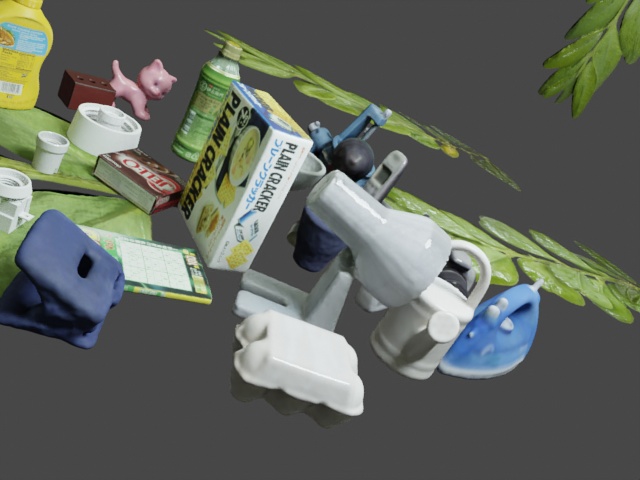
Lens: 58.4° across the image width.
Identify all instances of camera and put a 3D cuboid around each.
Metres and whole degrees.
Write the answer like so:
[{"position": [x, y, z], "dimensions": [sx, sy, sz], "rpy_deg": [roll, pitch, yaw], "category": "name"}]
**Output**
[{"position": [0.213, 0.064, 1.014], "dimensions": [0.143, 0.100, 0.137], "rpy_deg": [27, 22, -5], "category": "camera"}]

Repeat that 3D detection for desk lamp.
[{"position": [0.027, 0.031, 0.714], "dimensions": [0.203, 0.213, 0.118], "rpy_deg": [25, 23, -11], "category": "desk lamp"}]

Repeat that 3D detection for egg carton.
[{"position": [-0.025, 0.138, 0.615], "dimensions": [0.151, 0.069, 0.107], "rpy_deg": [22, 23, -17], "category": "egg carton"}]

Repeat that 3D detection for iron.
[{"position": [0.278, 0.129, 0.901], "dimensions": [0.118, 0.141, 0.259], "rpy_deg": [41, 25, 26], "category": "iron"}]

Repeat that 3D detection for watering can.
[{"position": [0.157, 0.091, 0.769], "dimensions": [0.101, 0.194, 0.172], "rpy_deg": [20, 24, -21], "category": "watering can"}]

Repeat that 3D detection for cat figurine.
[{"position": [-0.342, -0.300, 1.096], "dimensions": [0.128, 0.117, 0.067], "rpy_deg": [16, 26, -30], "category": "cat figurine"}]

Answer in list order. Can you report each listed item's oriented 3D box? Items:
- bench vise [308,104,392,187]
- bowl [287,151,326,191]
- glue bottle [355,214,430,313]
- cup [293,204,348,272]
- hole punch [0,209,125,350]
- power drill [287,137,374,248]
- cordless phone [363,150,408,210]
[{"position": [0.053, -0.219, 1.264], "dimensions": [0.207, 0.219, 0.122], "rpy_deg": [34, 23, 12], "category": "bench vise"}, {"position": [-0.076, -0.147, 1.146], "dimensions": [0.168, 0.074, 0.167], "rpy_deg": [25, 23, -11], "category": "bowl"}, {"position": [0.120, 0.033, 0.874], "dimensions": [0.037, 0.173, 0.078], "rpy_deg": [42, 26, 28], "category": "glue bottle"}, {"position": [0.008, 0.003, 0.906], "dimensions": [0.118, 0.095, 0.091], "rpy_deg": [10, 29, -38], "category": "cup"}, {"position": [-0.239, 0.034, 0.551], "dimensions": [0.101, 0.091, 0.108], "rpy_deg": [21, 24, -19], "category": "hole punch"}, {"position": [0.026, -0.078, 0.950], "dimensions": [0.075, 0.208, 0.229], "rpy_deg": [28, 22, -4], "category": "power drill"}, {"position": [0.120, -0.065, 1.065], "dimensions": [0.094, 0.185, 0.147], "rpy_deg": [9, 30, -40], "category": "cordless phone"}]
